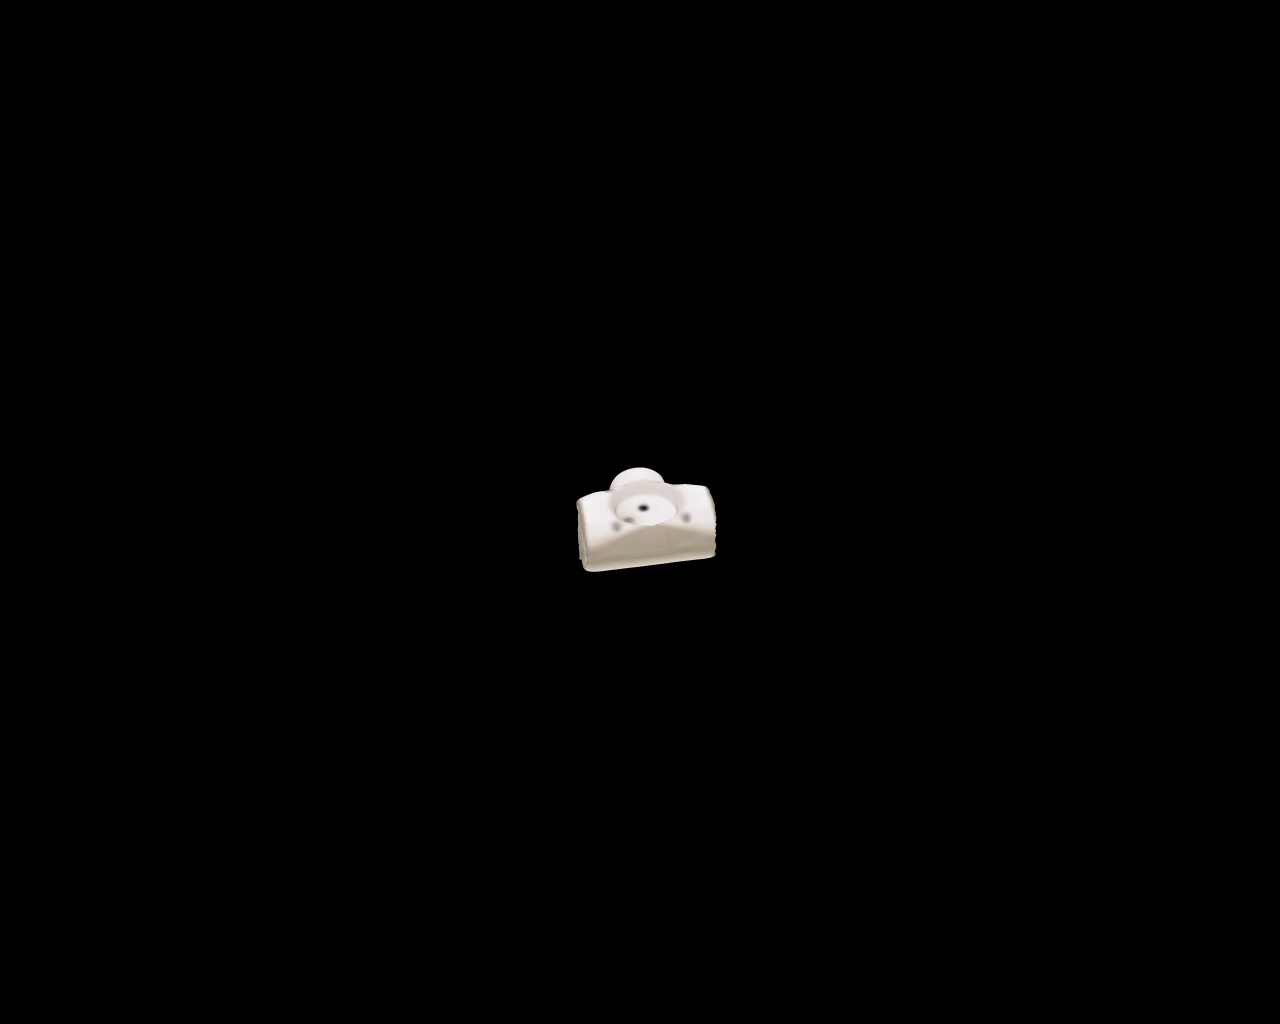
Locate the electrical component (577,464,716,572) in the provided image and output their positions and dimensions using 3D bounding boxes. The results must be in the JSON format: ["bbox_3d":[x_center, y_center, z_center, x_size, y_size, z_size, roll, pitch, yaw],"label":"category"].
[{"bbox_3d":[0.001,-0.003,0.650,0.077,0.044,0.079,-6,43,-7],"label":"electrical component"}]
